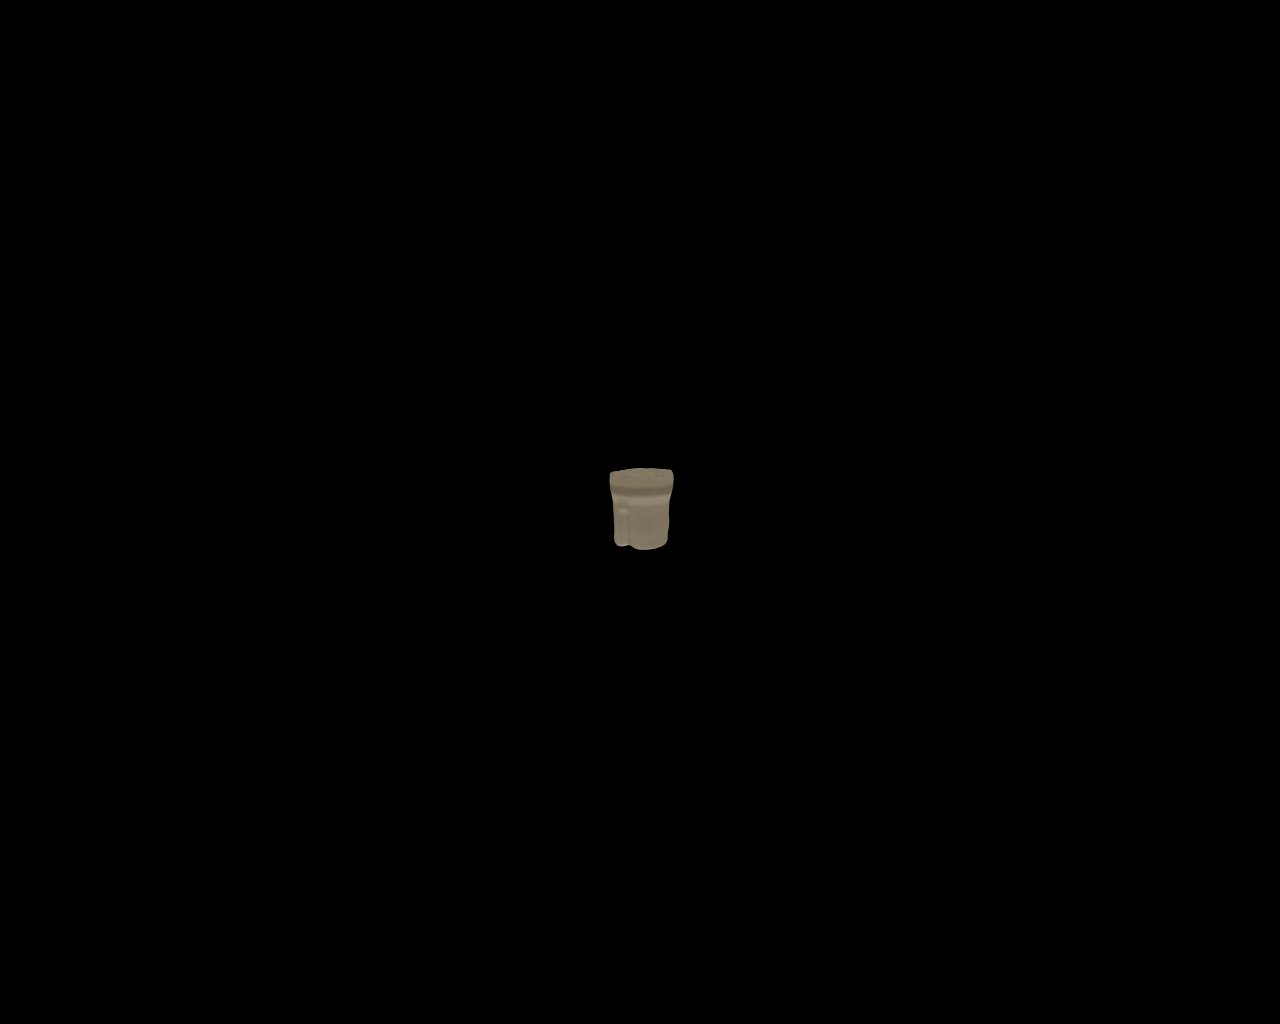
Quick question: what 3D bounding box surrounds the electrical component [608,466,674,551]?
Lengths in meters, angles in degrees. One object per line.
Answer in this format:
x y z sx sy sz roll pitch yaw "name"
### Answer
0.001 -0.003 0.650 0.040 0.046 0.040 0 10 0 "electrical component"
